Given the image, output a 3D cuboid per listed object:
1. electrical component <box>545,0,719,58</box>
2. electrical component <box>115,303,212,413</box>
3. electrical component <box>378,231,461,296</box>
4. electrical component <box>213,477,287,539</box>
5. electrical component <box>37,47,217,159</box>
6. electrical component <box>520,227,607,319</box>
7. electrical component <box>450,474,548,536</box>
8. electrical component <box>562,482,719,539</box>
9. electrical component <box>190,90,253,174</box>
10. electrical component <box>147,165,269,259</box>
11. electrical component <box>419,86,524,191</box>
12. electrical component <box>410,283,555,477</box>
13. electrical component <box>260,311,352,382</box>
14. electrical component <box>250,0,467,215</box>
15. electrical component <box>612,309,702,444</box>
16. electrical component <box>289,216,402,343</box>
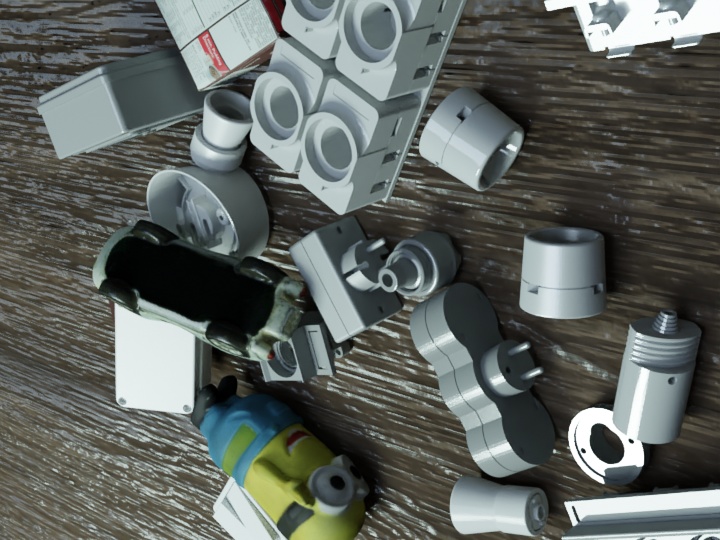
[{"bbox_3d":[0.172,-0.158,0.573,0.121,0.078,0.063,0,129,43],"label":"electrical component"},{"bbox_3d":[-0.175,0.065,0.957,0.078,0.057,0.113,6,110,4],"label":"electrical component"},{"bbox_3d":[0.039,-0.002,0.766,0.043,0.062,0.043,18,119,37],"label":"electrical component"},{"bbox_3d":[-0.089,0.216,0.978,0.096,0.061,0.061,47,132,19],"label":"electrical component"},{"bbox_3d":[-0.192,-0.140,0.894,0.109,0.109,0.056,-11,102,45],"label":"electrical component"},{"bbox_3d":[0.130,0.000,0.688,0.055,0.055,0.047,12,111,40],"label":"electrical component"},{"bbox_3d":[0.105,0.175,0.793,0.065,0.044,0.044,-3,105,39],"label":"electrical component"},{"bbox_3d":[0.201,0.173,0.685,0.121,0.063,0.078,-18,94,46],"label":"electrical component"},{"bbox_3d":[-0.111,-0.112,0.875,0.045,0.045,0.055,44,132,21],"label":"electrical component"},{"bbox_3d":[-0.127,-0.043,0.904,0.099,0.064,0.099,18,118,37],"label":"electrical component"},{"bbox_3d":[0.074,-0.085,0.706,0.047,0.055,0.055,38,129,21],"label":"electrical component"},{"bbox_3d":[0.097,0.071,0.749,0.074,0.052,0.138,-32,83,45],"label":"electrical component"},{"bbox_3d":[-0.045,0.060,0.870,0.081,0.064,0.042,-4,105,44],"label":"electrical component"},{"bbox_3d":[-0.007,-0.144,0.753,0.105,0.060,0.186,40,130,24],"label":"electrical component"},{"bbox_3d":[0.185,0.062,0.669,0.043,0.043,0.081,23,121,35],"label":"electrical component"},{"bbox_3d":[0.000,0.000,0.815,0.076,0.047,0.083,-32,84,46],"label":"electrical component"}]
